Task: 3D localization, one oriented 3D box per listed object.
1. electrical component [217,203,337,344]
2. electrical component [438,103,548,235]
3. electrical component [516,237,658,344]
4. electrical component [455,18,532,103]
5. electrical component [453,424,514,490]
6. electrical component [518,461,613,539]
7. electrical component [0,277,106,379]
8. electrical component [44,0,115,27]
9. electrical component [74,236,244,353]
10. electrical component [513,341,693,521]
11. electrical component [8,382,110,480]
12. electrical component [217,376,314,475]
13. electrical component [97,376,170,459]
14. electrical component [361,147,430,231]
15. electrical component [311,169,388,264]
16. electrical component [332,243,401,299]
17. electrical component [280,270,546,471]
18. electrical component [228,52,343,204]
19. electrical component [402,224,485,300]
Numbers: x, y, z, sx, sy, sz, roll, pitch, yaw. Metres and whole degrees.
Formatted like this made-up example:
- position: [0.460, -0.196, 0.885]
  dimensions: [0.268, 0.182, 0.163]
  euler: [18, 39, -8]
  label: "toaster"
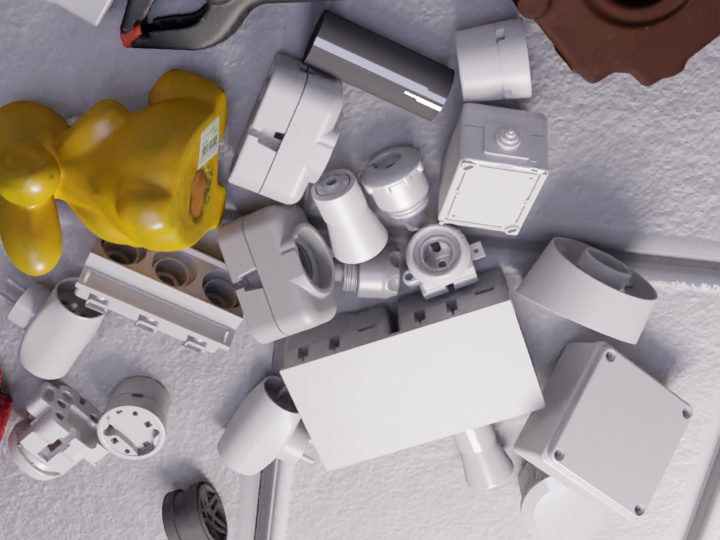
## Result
- position: [-0.058, 0.000, 0.806]
  dimensions: [0.059, 0.054, 0.095]
  euler: [-20, 90, 24]
  label: "electrical component"
- position: [0.096, -0.078, 0.767]
  dimensions: [0.062, 0.061, 0.096]
  euler: [8, 149, -5]
  label: "electrical component"
- position: [0.174, 0.019, 0.821]
  dimensions: [0.099, 0.099, 0.064]
  euler: [22, 110, -12]
  label: "electrical component"
- position: [0.093, -0.145, 0.751]
  dimensions: [0.047, 0.055, 0.055]
  euler: [-7, 119, 7]
  label: "electrical component"
- position: [0.101, 0.149, 0.922]
  dimensions: [0.044, 0.044, 0.065]
  euler: [-19, 112, 10]
  label: "electrical component"
- position: [0.178, 0.195, 0.941]
  dimensions: [0.080, 0.051, 0.080]
  euler: [-1, 119, -1]
  label: "electrical component"
- position: [-0.250, 0.036, 0.849]
  dimensions: [0.079, 0.043, 0.077]
  euler: [37, 122, -4]
  label: "electrical component"
- position: [-0.199, -0.199, 0.703]
  dimensions: [0.083, 0.075, 0.047]
  euler: [29, 114, -16]
  label: "electrical component"
- position: [-0.151, 0.013, 0.827]
  dimensions: [0.121, 0.078, 0.063]
  euler: [25, 138, -14]
  label: "electrical component"
- position: [0.199, 0.129, 0.876]
  dimensions: [0.109, 0.056, 0.108]
  euler: [35, 76, -18]
  label: "electrical component"
- position: [-0.255, 0.139, 0.900]
  dimensions: [0.057, 0.058, 0.078]
  euler: [-39, 113, 15]
  label: "electrical component"
- position: [-0.068, 0.140, 0.911]
  dimensions: [0.079, 0.043, 0.077]
  euler: [30, 114, -16]
  label: "electrical component"
- position: [-0.187, 0.122, 0.897]
  dimensions: [0.055, 0.047, 0.055]
  euler: [0, 119, 0]
  label: "electrical component"
- position: [0.032, -0.058, 0.804]
  dimensions: [0.048, 0.048, 0.062]
  euler: [-21, 124, 11]
  label: "electrical component"
- position: [-0.010, -0.042, 0.800]
  dimensions: [0.044, 0.044, 0.065]
  euler: [-18, 131, 9]
  label: "electrical component"
- position: [0.000, 0.000, 0.835]
  dimensions: [0.062, 0.043, 0.043]
  euler: [3, 119, -1]
  label: "electrical component"
- position: [0.042, 0.079, 0.870]
  dimensions: [0.186, 0.060, 0.105]
  euler: [-18, 118, 8]
  label: "electrical component"
- position: [-0.050, -0.099, 0.773]
  dimensions: [0.059, 0.053, 0.095]
  euler: [21, 117, -12]
  label: "electrical component"
- position: [0.061, -0.007, 0.818]
  dimensions: [0.066, 0.055, 0.048]
  euler: [-20, 73, 6]
  label: "electrical component"
